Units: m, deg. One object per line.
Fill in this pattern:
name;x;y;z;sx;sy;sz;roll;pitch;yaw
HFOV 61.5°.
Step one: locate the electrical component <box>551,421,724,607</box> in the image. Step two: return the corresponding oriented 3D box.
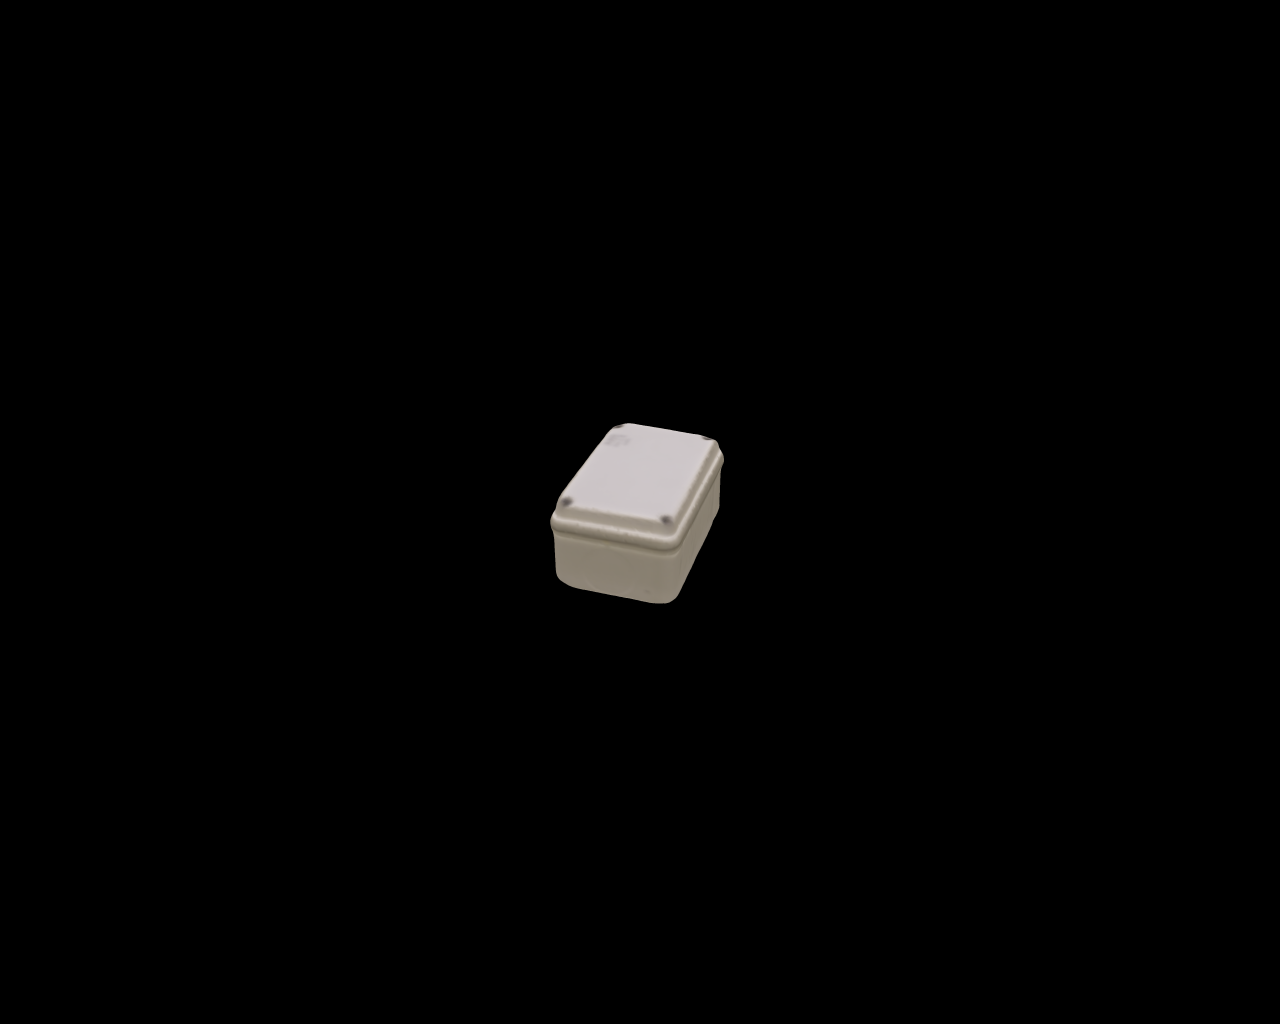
electrical component;0.001;-0.003;0.650;0.078;0.057;0.113;10;35;15
